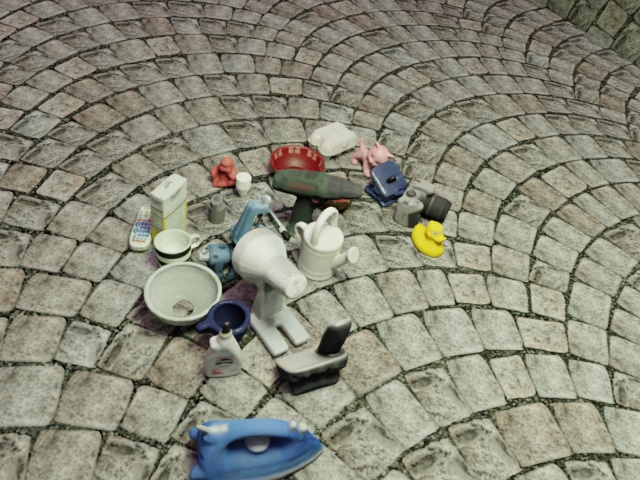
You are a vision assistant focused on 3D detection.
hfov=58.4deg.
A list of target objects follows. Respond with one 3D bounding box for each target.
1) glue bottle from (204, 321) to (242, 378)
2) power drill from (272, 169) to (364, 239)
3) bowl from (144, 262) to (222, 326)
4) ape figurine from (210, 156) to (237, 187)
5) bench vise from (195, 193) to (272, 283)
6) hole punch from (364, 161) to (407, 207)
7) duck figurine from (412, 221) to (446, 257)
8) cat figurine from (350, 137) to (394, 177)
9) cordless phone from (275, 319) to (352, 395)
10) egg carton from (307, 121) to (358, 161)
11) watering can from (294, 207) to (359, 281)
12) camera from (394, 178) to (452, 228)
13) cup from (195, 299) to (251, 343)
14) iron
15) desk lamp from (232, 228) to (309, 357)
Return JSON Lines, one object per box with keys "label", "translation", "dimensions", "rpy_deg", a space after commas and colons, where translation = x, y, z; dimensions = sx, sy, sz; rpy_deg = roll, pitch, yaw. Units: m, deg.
{"label": "glue bottle", "translation": [-0.192, 0.217, 1.149], "dimensions": [0.078, 0.173, 0.037], "rpy_deg": [-6, 48, -17]}
{"label": "power drill", "translation": [-0.014, -0.090, 1.462], "dimensions": [0.229, 0.208, 0.076], "rpy_deg": [18, 45, 5]}
{"label": "bowl", "translation": [-0.304, 0.132, 1.276], "dimensions": [0.167, 0.075, 0.167], "rpy_deg": [6, 46, -6]}
{"label": "ape figurine", "translation": [-0.261, -0.193, 1.588], "dimensions": [0.077, 0.092, 0.076], "rpy_deg": [31, 48, 18]}
{"label": "bench vise", "translation": [-0.177, 0.001, 1.328], "dimensions": [0.121, 0.220, 0.208], "rpy_deg": [37, 50, 23]}
{"label": "hole punch", "translation": [0.200, -0.166, 1.666], "dimensions": [0.109, 0.091, 0.101], "rpy_deg": [-27, 57, -33]}
{"label": "duck figurine", "translation": [0.299, -0.016, 1.546], "dimensions": [0.078, 0.086, 0.104], "rpy_deg": [-22, 55, -30]}
{"label": "cat figurine", "translation": [0.158, -0.259, 1.727], "dimensions": [0.067, 0.118, 0.127], "rpy_deg": [-26, 56, -32]}
{"label": "cordless phone", "translation": [-0.009, 0.224, 1.175], "dimensions": [0.148, 0.185, 0.094], "rpy_deg": [-15, 51, -25]}
{"label": "egg carton", "translation": [0.041, -0.308, 1.783], "dimensions": [0.151, 0.069, 0.107], "rpy_deg": [-29, 58, -34]}
{"label": "watering can", "translation": [0.014, 0.004, 1.387], "dimensions": [0.172, 0.194, 0.101], "rpy_deg": [17, 45, 4]}
{"label": "camera", "translation": [0.297, -0.103, 1.620], "dimensions": [0.136, 0.101, 0.143], "rpy_deg": [25, 46, 12]}
{"label": "cup", "translation": [-0.208, 0.193, 1.224], "dimensions": [0.118, 0.095, 0.091], "rpy_deg": [-16, 52, -25]}
{"label": "iron", "translation": [-0.108, 0.364, 1.047], "dimensions": [0.259, 0.141, 0.118], "rpy_deg": [-1, 47, -14]}
{"label": "desk lamp", "translation": [-0.099, 0.106, 1.248], "dimensions": [0.118, 0.213, 0.202], "rpy_deg": [-23, 55, -30]}
